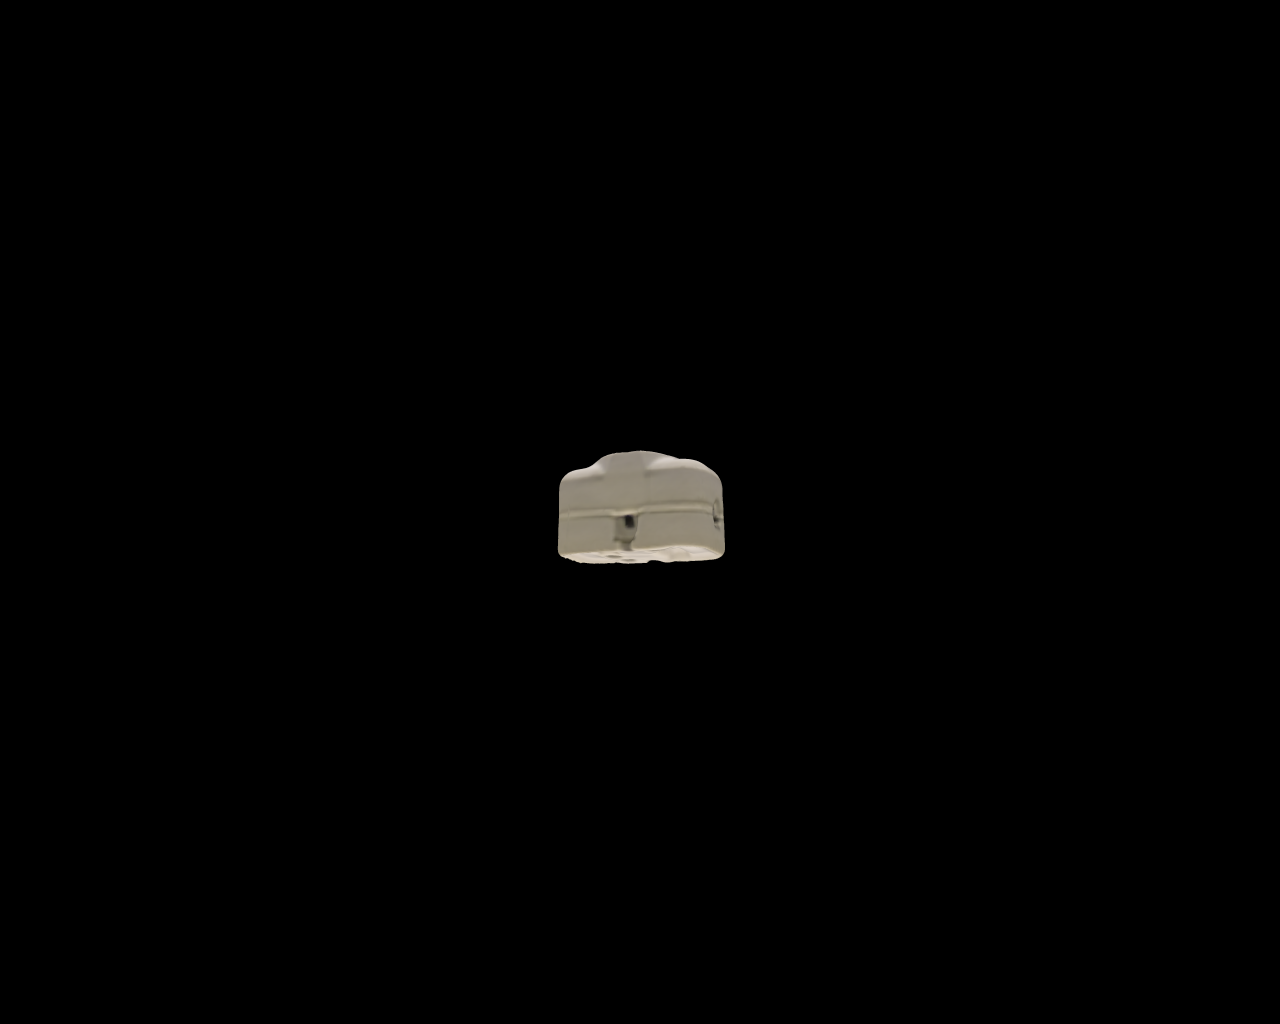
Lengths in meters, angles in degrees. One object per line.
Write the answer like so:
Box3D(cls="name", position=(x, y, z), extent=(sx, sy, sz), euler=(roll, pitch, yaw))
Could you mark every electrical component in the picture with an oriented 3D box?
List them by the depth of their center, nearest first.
Box3D(cls="electrical component", position=(0.001, -0.003, 0.650), extent=(0.095, 0.059, 0.053), euler=(-4, -11, 20))
